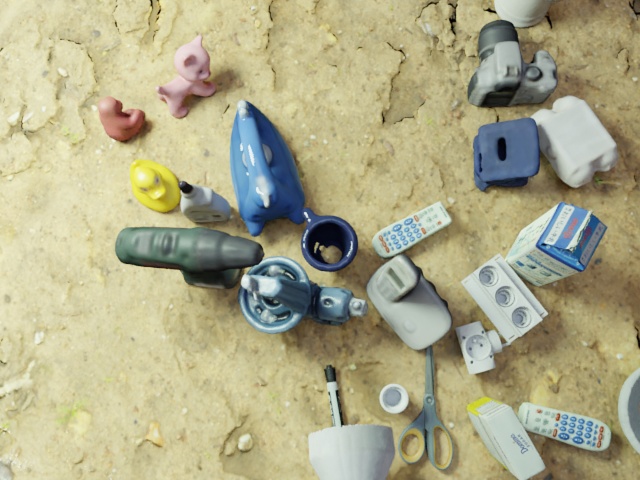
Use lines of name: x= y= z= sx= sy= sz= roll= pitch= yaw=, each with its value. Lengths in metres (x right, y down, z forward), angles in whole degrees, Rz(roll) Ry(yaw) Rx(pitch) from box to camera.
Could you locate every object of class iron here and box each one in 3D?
iron: x=-0.107 y=-0.145 z=0.959 sx=0.118 sy=0.141 sz=0.258 roll=-17 pitch=78 yaw=-1

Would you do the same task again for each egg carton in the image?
egg carton: x=0.429 y=-0.168 z=0.977 sx=0.107 sy=0.069 sz=0.150 roll=-30 pitch=79 yaw=-4

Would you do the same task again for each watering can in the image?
watering can: x=0.378 y=-0.460 z=0.975 sx=0.172 sy=0.194 sz=0.101 roll=0 pitch=78 yaw=3

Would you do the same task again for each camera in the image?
camera: x=0.332 y=-0.313 z=0.995 sx=0.143 sy=0.101 sz=0.137 roll=-2 pitch=78 yaw=2

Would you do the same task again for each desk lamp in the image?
desk lamp: x=0.051 y=0.357 z=0.814 sx=0.118 sy=0.213 sz=0.203 roll=-6 pitch=78 yaw=2

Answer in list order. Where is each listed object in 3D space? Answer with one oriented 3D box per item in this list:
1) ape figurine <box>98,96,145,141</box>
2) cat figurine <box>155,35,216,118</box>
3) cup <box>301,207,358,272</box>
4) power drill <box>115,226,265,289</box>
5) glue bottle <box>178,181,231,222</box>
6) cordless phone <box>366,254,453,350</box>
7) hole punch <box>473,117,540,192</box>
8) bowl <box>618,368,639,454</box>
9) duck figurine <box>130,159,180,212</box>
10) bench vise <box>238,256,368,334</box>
ape figurine: x=-0.359 y=-0.221 z=1.011 sx=0.077 sy=0.092 sz=0.076 roll=30 pitch=81 yaw=8
cat figurine: x=-0.237 y=-0.292 z=1.007 sx=0.128 sy=0.118 sz=0.067 roll=-42 pitch=79 yaw=-6
cup: x=0.009 y=0.003 z=0.948 sx=0.092 sy=0.095 sz=0.117 roll=-36 pitch=79 yaw=-5
power drill: x=-0.186 y=0.025 z=0.894 sx=0.229 sy=0.208 sz=0.076 roll=5 pitch=79 yaw=4
glue bottle: x=-0.198 y=-0.066 z=0.931 sx=0.078 sy=0.173 sz=0.037 roll=-1 pitch=78 yaw=3
cordless phone: x=0.143 y=0.092 z=0.878 sx=0.094 sy=0.185 sz=0.147 roll=-40 pitch=79 yaw=-5
hole punch: x=0.312 y=-0.145 z=0.967 sx=0.101 sy=0.091 sz=0.109 roll=0 pitch=79 yaw=3
bowl: x=0.533 y=0.265 z=0.883 sx=0.167 sy=0.075 sz=0.167 roll=0 pitch=79 yaw=2
duck figurine: x=-0.294 y=-0.102 z=0.987 sx=0.077 sy=0.086 sz=0.104 roll=-39 pitch=79 yaw=-5
bench vise: x=-0.035 y=0.075 z=0.872 sx=0.207 sy=0.220 sz=0.121 roll=-9 pitch=78 yaw=1
